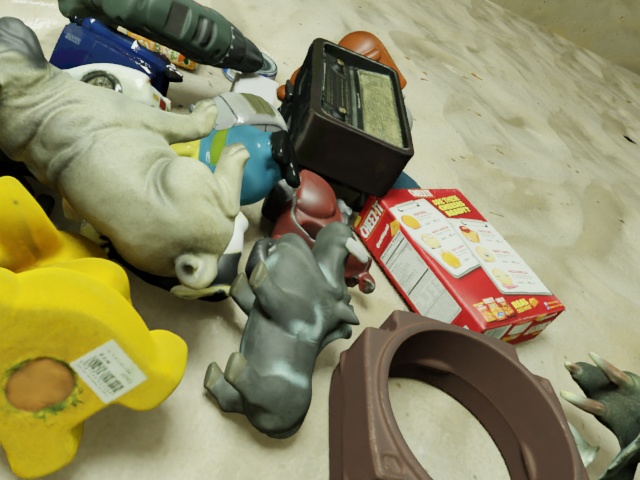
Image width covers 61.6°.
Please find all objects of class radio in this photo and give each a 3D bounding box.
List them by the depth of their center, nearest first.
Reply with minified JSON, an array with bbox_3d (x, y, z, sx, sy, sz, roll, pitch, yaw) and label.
[{"bbox_3d":[0.035,-0.162,0.671,0.131,0.073,0.230,20,37,-15],"label":"radio"}]

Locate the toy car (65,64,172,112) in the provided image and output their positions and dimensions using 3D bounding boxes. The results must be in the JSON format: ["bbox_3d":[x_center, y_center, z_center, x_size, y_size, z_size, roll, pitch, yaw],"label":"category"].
[{"bbox_3d":[-0.245,-0.139,0.518,0.202,0.073,0.056,9,79,10],"label":"toy car"}]

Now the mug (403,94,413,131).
[{"bbox_3d":[0.094,-0.166,0.815,0.081,0.109,0.107,35,49,-2],"label":"mug"}]

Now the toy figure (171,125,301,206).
[{"bbox_3d":[-0.112,-0.070,0.537,0.180,0.082,0.089,-10,25,9],"label":"toy figure"}]

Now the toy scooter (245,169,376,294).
[{"bbox_3d":[-0.001,-0.002,0.578,0.135,0.075,0.184,20,41,-12],"label":"toy scooter"}]

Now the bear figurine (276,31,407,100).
[{"bbox_3d":[0.035,-0.254,0.885,0.196,0.120,0.131,-51,126,-28],"label":"bear figurine"}]

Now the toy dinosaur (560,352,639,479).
[{"bbox_3d":[0.300,0.258,0.391,0.192,0.131,0.405,23,47,-24],"label":"toy dinosaur"}]

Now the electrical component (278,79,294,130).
[{"bbox_3d":[-0.007,-0.178,0.784,0.119,0.074,0.048,15,40,-24],"label":"electrical component"}]

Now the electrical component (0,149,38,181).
[{"bbox_3d":[-0.248,-0.089,0.470,0.134,0.115,0.058,13,81,-4],"label":"electrical component"}]

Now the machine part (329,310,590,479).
[{"bbox_3d":[0.113,0.166,0.446,0.201,0.087,0.201,18,37,-14],"label":"machine part"}]

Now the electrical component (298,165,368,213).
[{"bbox_3d":[0.015,-0.070,0.678,0.102,0.078,0.045,16,63,-9],"label":"electrical component"}]

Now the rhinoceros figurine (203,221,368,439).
[{"bbox_3d":[-0.019,0.062,0.444,0.112,0.073,0.190,29,58,-14],"label":"rhinoceros figurine"}]

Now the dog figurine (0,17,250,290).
[{"bbox_3d":[-0.160,-0.051,0.357,0.190,0.121,0.172,14,30,-43],"label":"dog figurine"}]

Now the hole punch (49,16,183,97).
[{"bbox_3d":[-0.236,-0.163,0.587,0.142,0.115,0.092,30,45,2],"label":"hole punch"}]

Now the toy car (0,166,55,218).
[{"bbox_3d":[-0.280,0.007,0.404,0.089,0.053,0.202,23,36,-14],"label":"toy car"}]

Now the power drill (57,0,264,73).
[{"bbox_3d":[-0.205,-0.271,0.671,0.207,0.086,0.232,30,14,21],"label":"power drill"}]

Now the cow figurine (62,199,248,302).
[{"bbox_3d":[-0.150,0.006,0.481,0.167,0.068,0.098,15,45,-17],"label":"cow figurine"}]

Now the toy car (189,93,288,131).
[{"bbox_3d":[-0.092,-0.119,0.633,0.161,0.102,0.109,-9,52,-38],"label":"toy car"}]

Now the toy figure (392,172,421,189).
[{"bbox_3d":[0.068,-0.097,0.742,0.154,0.064,0.058,36,38,10],"label":"toy figure"}]

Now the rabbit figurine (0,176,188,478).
[{"bbox_3d":[-0.188,0.044,0.366,0.162,0.122,0.173,51,2,-26],"label":"rabbit figurine"}]
